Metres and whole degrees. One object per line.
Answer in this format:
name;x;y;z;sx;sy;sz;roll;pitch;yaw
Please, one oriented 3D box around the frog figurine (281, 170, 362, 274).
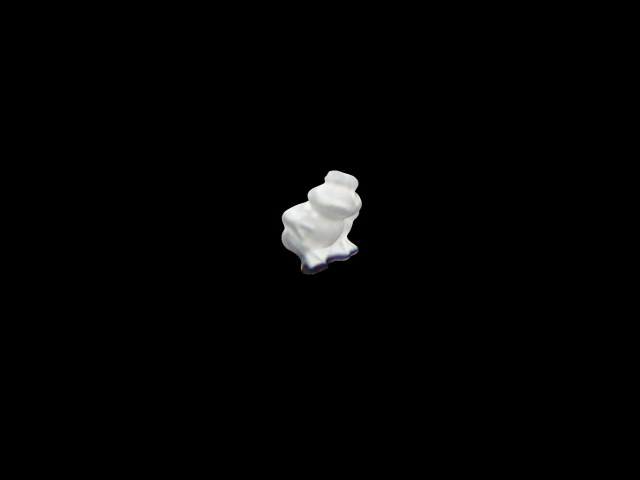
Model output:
frog figurine;0.003;-0.043;0.850;0.138;0.156;0.125;-9;27;-17
